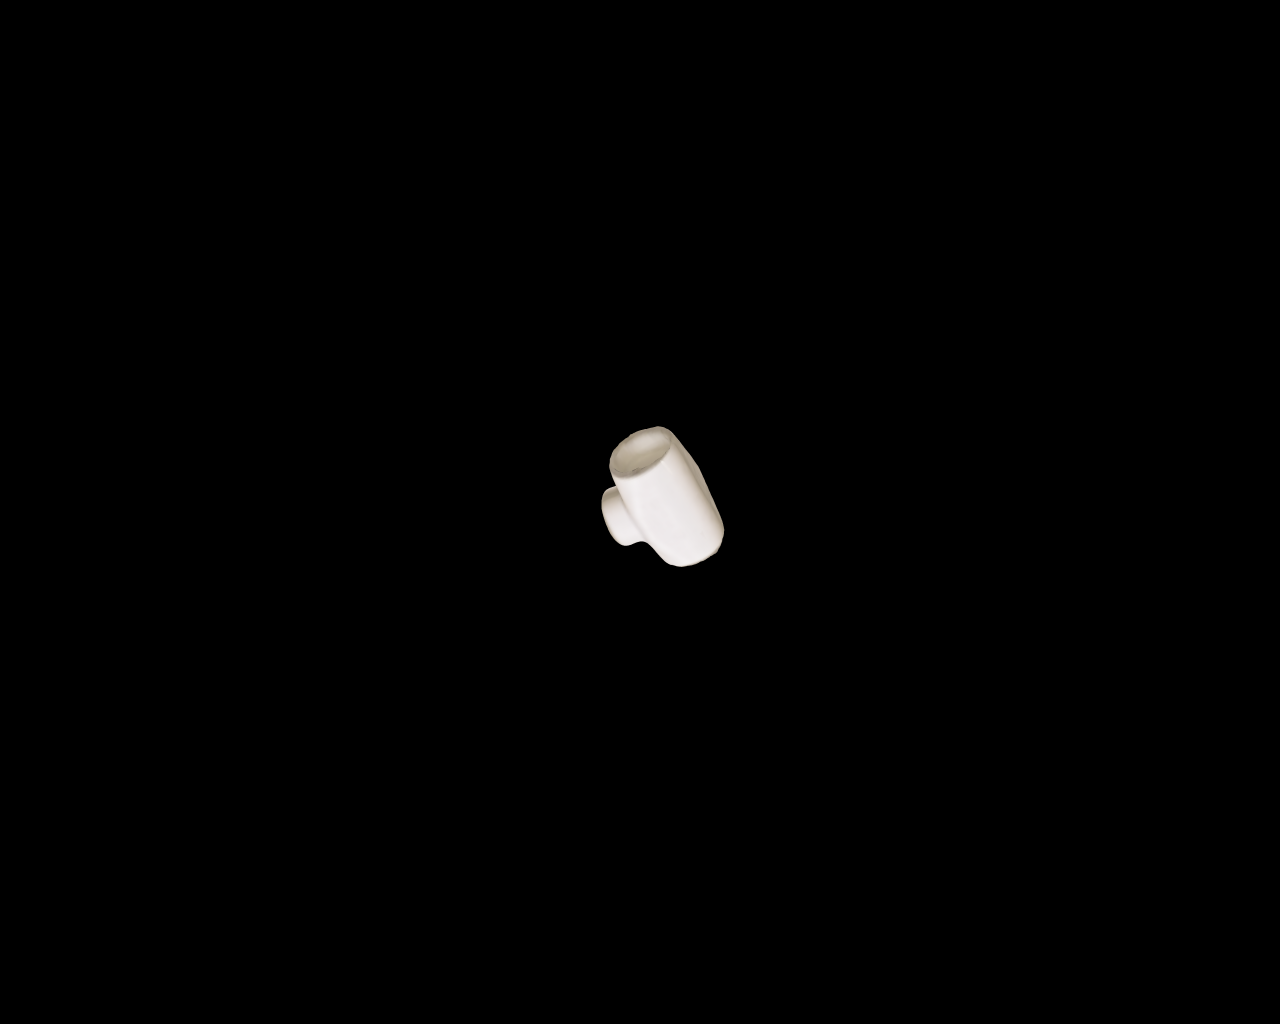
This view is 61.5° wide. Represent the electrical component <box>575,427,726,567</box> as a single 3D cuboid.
[{"bbox_3d":[0.001,-0.003,0.650,0.079,0.077,0.044,-21,36,16],"label":"electrical component"}]
